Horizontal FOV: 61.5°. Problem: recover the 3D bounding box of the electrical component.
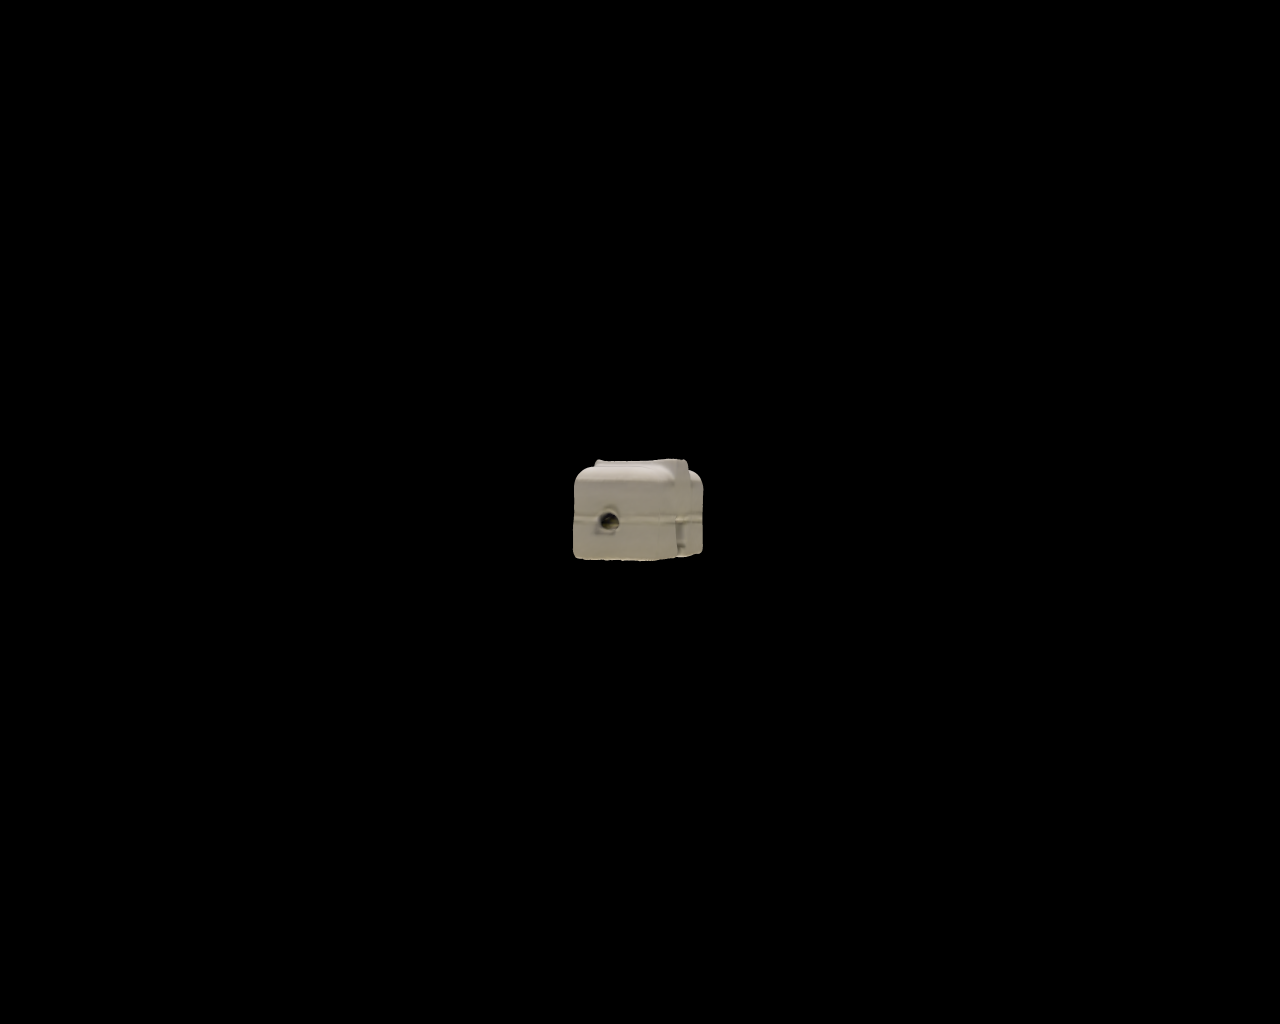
[{"bbox_3d":[0.001,-0.003,0.650,0.054,0.059,0.095,0,0,24],"label":"electrical component"}]
